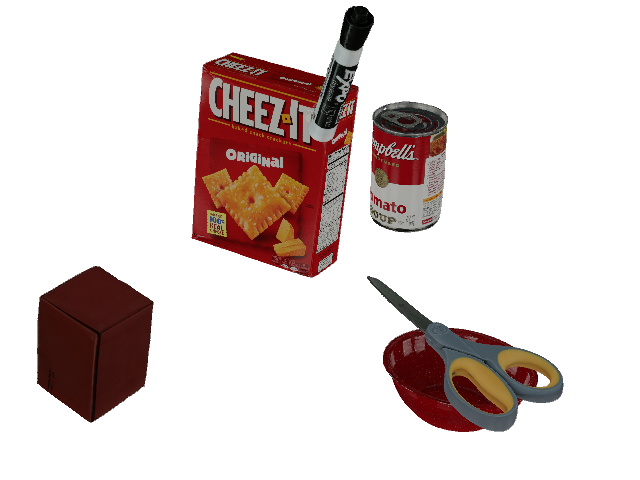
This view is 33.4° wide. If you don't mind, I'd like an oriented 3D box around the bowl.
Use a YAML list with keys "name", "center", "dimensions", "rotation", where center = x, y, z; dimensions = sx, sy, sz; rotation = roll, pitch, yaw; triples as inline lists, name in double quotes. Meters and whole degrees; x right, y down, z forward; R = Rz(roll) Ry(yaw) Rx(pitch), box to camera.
- name: "bowl"
  center: [0.143, 0.153, 1.120]
  dimensions: [0.162, 0.055, 0.162]
  rotation: [4, 24, -2]

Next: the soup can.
- name: "soup can"
  center: [0.080, -0.067, 0.980]
  dimensions: [0.068, 0.102, 0.068]
  rotation: [0, 32, 0]

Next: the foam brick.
- name: "foam brick"
  center: [-0.147, 0.066, 0.691]
  dimensions: [0.053, 0.078, 0.051]
  rotation: [30, 39, 23]

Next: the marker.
- name: "marker"
  center: [0.013, -0.109, 0.705]
  dimensions: [0.020, 0.020, 0.121]
  rotation: [0, -33, -14]

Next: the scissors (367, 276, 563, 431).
- name: "scissors"
  center: [0.111, 0.075, 0.815]
  dimensions: [0.096, 0.016, 0.202]
  rotation: [-6, 31, -15]

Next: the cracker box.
- name: "cracker box"
  center: [-0.056, -0.082, 1.186]
  dimensions: [0.164, 0.214, 0.072]
  rotation: [19, 29, 23]
